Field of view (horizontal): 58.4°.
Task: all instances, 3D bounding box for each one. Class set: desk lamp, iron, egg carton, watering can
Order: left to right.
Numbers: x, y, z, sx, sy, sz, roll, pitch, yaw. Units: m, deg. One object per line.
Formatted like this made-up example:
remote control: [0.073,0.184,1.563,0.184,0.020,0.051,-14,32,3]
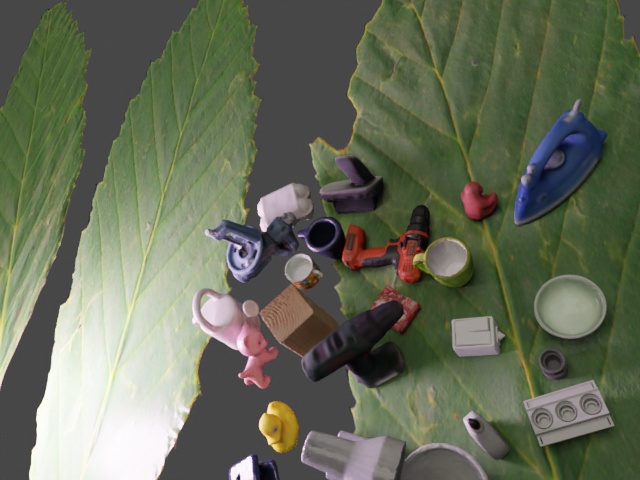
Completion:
watering can: [-0.218,0.171,1.307,0.172,0.195,0.100,-30,53,10]
egg carton: [-0.088,-0.080,1.462,0.150,0.070,0.107,-25,54,14]
desk lamp: [0.070,0.398,1.010,0.202,0.214,0.118,7,66,31]
iron: [0.468,-0.159,1.166,0.118,0.142,0.258,34,82,37]

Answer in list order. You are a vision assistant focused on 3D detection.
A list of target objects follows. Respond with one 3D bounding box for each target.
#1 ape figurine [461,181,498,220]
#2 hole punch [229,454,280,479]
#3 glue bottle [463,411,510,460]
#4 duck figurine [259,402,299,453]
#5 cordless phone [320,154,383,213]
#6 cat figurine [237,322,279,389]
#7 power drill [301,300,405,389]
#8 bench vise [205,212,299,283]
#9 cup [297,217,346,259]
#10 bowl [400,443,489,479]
ape figurine: [0.335,-0.092,1.229,0.077,0.092,0.076,30,80,37]
hole punch: [-0.141,0.497,1.144,0.101,0.091,0.108,-25,54,14]
glue bottle: [0.274,0.324,0.971,0.037,0.174,0.078,-41,52,1]
duck figurine: [-0.094,0.383,1.188,0.077,0.086,0.104,-24,54,14]
cordless phone: [0.058,-0.147,1.350,0.147,0.186,0.094,-8,60,24]
cat figurine: [-0.152,0.253,1.274,0.067,0.118,0.128,-1,63,28]
power drill: [0.087,0.212,1.112,0.229,0.209,0.075,-32,53,9]
bench vise: [-0.166,-0.013,1.369,0.121,0.220,0.207,33,81,37]
cup: [0.012,0.005,1.344,0.117,0.095,0.092,2,64,29]
bowl: [0.218,0.444,0.994,0.167,0.075,0.167,-13,58,21]
